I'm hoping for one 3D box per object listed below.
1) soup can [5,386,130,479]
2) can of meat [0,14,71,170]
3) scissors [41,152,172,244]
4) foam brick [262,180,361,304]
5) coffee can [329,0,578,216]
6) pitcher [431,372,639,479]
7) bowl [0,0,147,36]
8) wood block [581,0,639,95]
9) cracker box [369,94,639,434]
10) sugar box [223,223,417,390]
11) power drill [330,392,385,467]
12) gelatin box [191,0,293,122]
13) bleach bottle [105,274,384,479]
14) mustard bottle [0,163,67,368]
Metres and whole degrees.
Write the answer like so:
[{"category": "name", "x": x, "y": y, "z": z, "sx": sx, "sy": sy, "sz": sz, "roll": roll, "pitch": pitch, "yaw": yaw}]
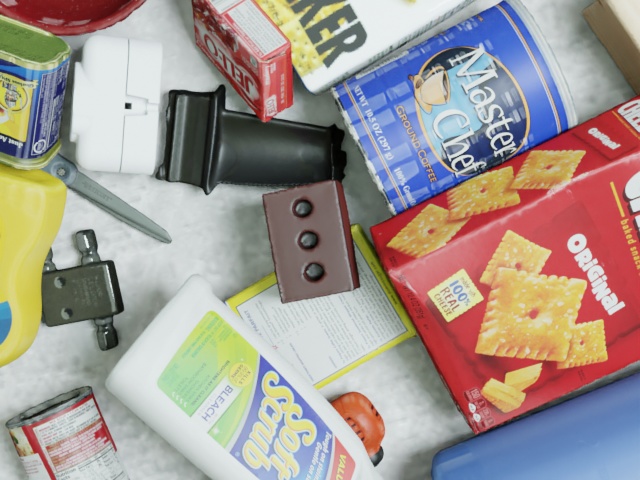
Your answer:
[{"category": "soup can", "x": -0.182, "y": 0.169, "z": 0.795, "sx": 0.068, "sy": 0.068, "sz": 0.102, "roll": -22, "pitch": 94, "yaw": 5}, {"category": "can of meat", "x": -0.229, "y": -0.108, "z": 0.745, "sx": 0.102, "sy": 0.057, "sz": 0.084, "roll": 19, "pitch": 124, "yaw": 2}, {"category": "scissors", "x": -0.194, "y": -0.072, "z": 0.800, "sx": 0.202, "sy": 0.016, "sz": 0.096, "roll": 18, "pitch": 96, "yaw": 1}, {"category": "foam brick", "x": -0.005, "y": 0.001, "z": 0.736, "sx": 0.053, "sy": 0.051, "sz": 0.078, "roll": -11, "pitch": 87, "yaw": 7}, {"category": "coffee can", "x": 0.091, "y": -0.091, "z": 0.739, "sx": 0.140, "sy": 0.103, "sz": 0.103, "roll": -26, "pitch": 93, "yaw": 5}, {"category": "pitcher", "x": 0.209, "y": 0.173, "z": 0.740, "sx": 0.243, "sy": 0.149, "sz": 0.145, "roll": -21, "pitch": 106, "yaw": 8}, {"category": "bowl", "x": -0.177, "y": -0.225, "z": 0.766, "sx": 0.162, "sy": 0.055, "sz": 0.162, "roll": 0, "pitch": 95, "yaw": 3}, {"category": "wood block", "x": 0.280, "y": -0.103, "z": 0.733, "sx": 0.090, "sy": 0.091, "sz": 0.206, "roll": -34, "pitch": 93, "yaw": 6}, {"category": "cracker box", "x": 0.165, "y": 0.021, "z": 0.729, "sx": 0.214, "sy": 0.072, "sz": 0.164, "roll": -26, "pitch": 121, "yaw": 6}, {"category": "sugar box", "x": -0.025, "y": 0.071, "z": 0.789, "sx": 0.176, "sy": 0.048, "sz": 0.093, "roll": -30, "pitch": 90, "yaw": 8}, {"category": "power drill", "x": 0.005, "y": 0.232, "z": 0.796, "sx": 0.184, "sy": 0.057, "sz": 0.187, "roll": -36, "pitch": 93, "yaw": 8}, {"category": "gelatin box", "x": -0.055, "y": -0.136, "z": 0.743, "sx": 0.030, "sy": 0.073, "sz": 0.089, "roll": -33, "pitch": 69, "yaw": -17}, {"category": "bleach bottle", "x": -0.021, "y": 0.140, "z": 0.732, "sx": 0.251, "sy": 0.068, "sz": 0.102, "roll": 39, "pitch": 67, "yaw": -2}, {"category": "mustard bottle", "x": -0.250, "y": 0.037, "z": 0.785, "sx": 0.096, "sy": 0.058, "sz": 0.192, "roll": 18, "pitch": 104, "yaw": 13}]
